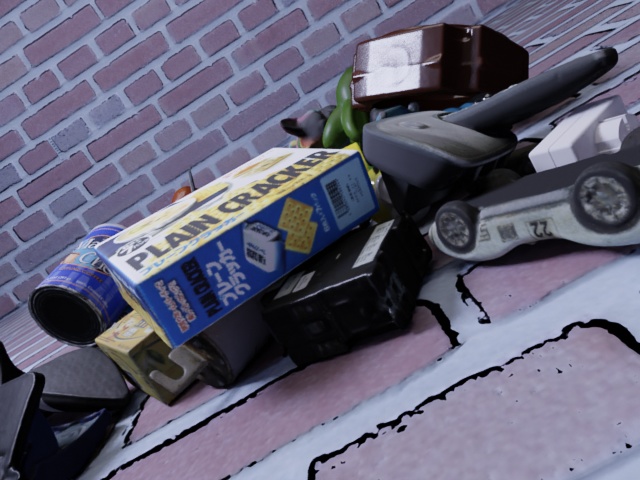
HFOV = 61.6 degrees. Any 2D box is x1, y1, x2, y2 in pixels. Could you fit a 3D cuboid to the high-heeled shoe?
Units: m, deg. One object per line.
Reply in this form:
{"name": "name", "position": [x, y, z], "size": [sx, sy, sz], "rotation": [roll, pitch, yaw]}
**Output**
{"name": "high-heeled shoe", "position": [-0.297, 0.195, 0.615], "size": [0.249, 0.145, 0.086], "rotation": [10, 28, 30]}

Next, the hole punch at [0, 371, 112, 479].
{"name": "hole punch", "position": [-0.269, 0.198, 0.492], "size": [0.142, 0.092, 0.116], "rotation": [-21, 44, 26]}

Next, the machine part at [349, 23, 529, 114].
{"name": "machine part", "position": [0.157, -0.215, 0.716], "size": [0.202, 0.087, 0.201], "rotation": [7, 5, 44]}

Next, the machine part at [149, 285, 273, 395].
{"name": "machine part", "position": [-0.062, 0.056, 0.516], "size": [0.079, 0.079, 0.243], "rotation": [-19, 19, 43]}

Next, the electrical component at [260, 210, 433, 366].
{"name": "electrical component", "position": [0.017, 0.040, 0.442], "size": [0.134, 0.058, 0.115], "rotation": [-23, 15, 33]}

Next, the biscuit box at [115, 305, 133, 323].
{"name": "biscuit box", "position": [-0.197, 0.074, 0.767], "size": [0.203, 0.062, 0.059], "rotation": [-29, 15, 14]}

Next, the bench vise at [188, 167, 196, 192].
{"name": "bench vise", "position": [-0.116, -0.069, 0.894], "size": [0.224, 0.128, 0.240], "rotation": [-3, 2, -3]}

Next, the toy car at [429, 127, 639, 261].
{"name": "toy car", "position": [0.157, -0.024, 0.363], "size": [0.073, 0.056, 0.202], "rotation": [-33, 10, -30]}

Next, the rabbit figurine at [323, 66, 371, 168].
{"name": "rabbit figurine", "position": [0.072, -0.190, 0.866], "size": [0.159, 0.170, 0.121], "rotation": [-41, 16, -34]}

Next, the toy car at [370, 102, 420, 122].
{"name": "toy car", "position": [0.120, -0.122, 0.712], "size": [0.103, 0.109, 0.161], "rotation": [-5, 7, 8]}

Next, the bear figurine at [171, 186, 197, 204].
{"name": "bear figurine", "position": [-0.194, -0.042, 1.070], "size": [0.196, 0.132, 0.120], "rotation": [9, -10, -1]}

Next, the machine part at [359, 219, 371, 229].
{"name": "machine part", "position": [-0.001, -0.002, 0.664], "size": [0.139, 0.039, 0.084], "rotation": [-30, 6, 15]}

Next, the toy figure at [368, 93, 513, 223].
{"name": "toy figure", "position": [0.123, -0.084, 0.590], "size": [0.180, 0.082, 0.089], "rotation": [-42, -4, -8]}

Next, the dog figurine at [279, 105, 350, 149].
{"name": "dog figurine", "position": [-0.014, -0.167, 0.973], "size": [0.191, 0.108, 0.219], "rotation": [-37, -6, 26]}

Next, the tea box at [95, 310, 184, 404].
{"name": "tea box", "position": [-0.171, 0.109, 0.582], "size": [0.098, 0.068, 0.170], "rotation": [-39, 15, -27]}

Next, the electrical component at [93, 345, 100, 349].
{"name": "electrical component", "position": [-0.256, 0.140, 0.696], "size": [0.119, 0.047, 0.075], "rotation": [-33, 14, -1]}

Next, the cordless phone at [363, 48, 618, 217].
{"name": "cordless phone", "position": [0.141, -0.098, 0.441], "size": [0.184, 0.088, 0.146], "rotation": [-25, -1, 42]}

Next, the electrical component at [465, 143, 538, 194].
{"name": "electrical component", "position": [0.188, -0.069, 0.517], "size": [0.094, 0.021, 0.063], "rotation": [-18, 20, 47]}
